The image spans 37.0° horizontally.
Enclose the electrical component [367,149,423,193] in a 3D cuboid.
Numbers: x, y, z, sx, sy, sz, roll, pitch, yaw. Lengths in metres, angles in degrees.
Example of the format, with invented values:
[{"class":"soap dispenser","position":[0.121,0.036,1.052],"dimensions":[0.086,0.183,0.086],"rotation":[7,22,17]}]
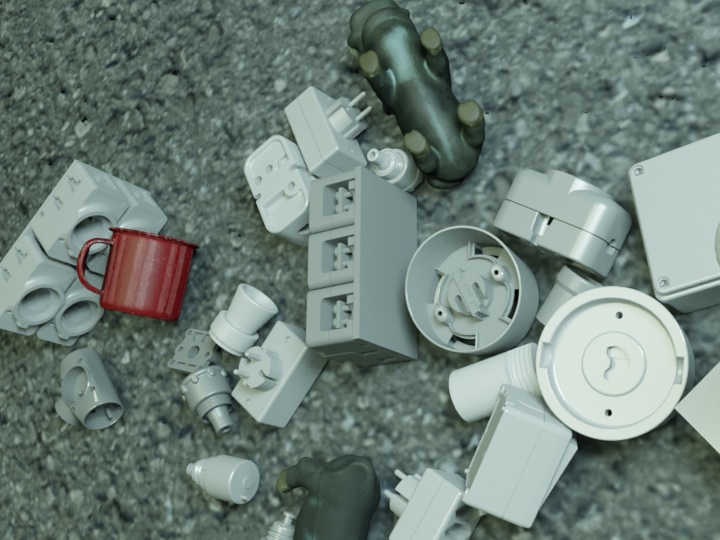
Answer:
[{"class":"electrical component","position":[0.028,-0.092,0.954],"dimensions":[0.035,0.061,0.035],"rotation":[-13,68,33]}]

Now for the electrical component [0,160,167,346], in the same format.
[{"class":"electrical component","position":[-0.303,-0.011,1.145],"dimensions":[0.186,0.105,0.060],"rotation":[-51,52,12]}]

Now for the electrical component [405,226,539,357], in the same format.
[{"class":"electrical component","position":[0.092,0.020,0.867],"dimensions":[0.099,0.064,0.099],"rotation":[-13,68,33]}]

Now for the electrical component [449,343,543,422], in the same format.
[{"class":"electrical component","position":[0.115,0.087,0.841],"dimensions":[0.081,0.043,0.043],"rotation":[-24,62,28]}]

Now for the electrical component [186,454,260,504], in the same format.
[{"class":"electrical component","position":[-0.128,0.190,0.989],"dimensions":[0.078,0.040,0.040],"rotation":[4,77,38]}]

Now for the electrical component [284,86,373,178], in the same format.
[{"class":"electrical component","position":[-0.019,-0.137,1.013],"dimensions":[0.076,0.047,0.083],"rotation":[-37,56,23]}]

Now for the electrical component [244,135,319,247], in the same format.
[{"class":"electrical component","position":[-0.062,-0.073,1.016],"dimensions":[0.054,0.059,0.095],"rotation":[-37,56,21]}]

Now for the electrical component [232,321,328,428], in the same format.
[{"class":"electrical component","position":[-0.083,0.090,0.966],"dimensions":[0.047,0.076,0.083],"rotation":[38,99,38]}]

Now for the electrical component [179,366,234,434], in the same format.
[{"class":"electrical component","position":[-0.140,0.125,1.018],"dimensions":[0.048,0.048,0.062],"rotation":[-41,62,19]}]

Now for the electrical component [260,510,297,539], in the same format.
[{"class":"electrical component","position":[-0.073,0.247,0.929],"dimensions":[0.040,0.040,0.078],"rotation":[17,85,39]}]

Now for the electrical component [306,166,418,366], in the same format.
[{"class":"electrical component","position":[0.000,0.000,0.926],"dimensions":[0.062,0.089,0.150],"rotation":[-12,68,33]}]

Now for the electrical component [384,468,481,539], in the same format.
[{"class":"electrical component","position":[0.050,0.187,0.853],"dimensions":[0.077,0.047,0.065],"rotation":[31,94,39]}]

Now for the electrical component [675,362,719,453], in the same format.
[{"class":"electrical component","position":[0.314,0.064,0.690],"dimensions":[0.186,0.060,0.105],"rotation":[-49,53,13]}]

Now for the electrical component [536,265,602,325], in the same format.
[{"class":"electrical component","position":[0.163,0.025,0.830],"dimensions":[0.040,0.040,0.046],"rotation":[41,106,38]}]

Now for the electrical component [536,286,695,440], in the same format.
[{"class":"electrical component","position":[0.188,0.069,0.778],"dimensions":[0.108,0.060,0.108],"rotation":[-5,79,27]}]

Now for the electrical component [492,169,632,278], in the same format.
[{"class":"electrical component","position":[0.160,-0.040,0.844],"dimensions":[0.095,0.054,0.059],"rotation":[27,92,39]}]

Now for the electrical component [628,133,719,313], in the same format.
[{"class":"electrical component","position":[0.259,-0.037,0.767],"dimensions":[0.109,0.056,0.108],"rotation":[-20,64,30]}]

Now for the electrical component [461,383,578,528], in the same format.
[{"class":"electrical component","position":[0.116,0.143,0.794],"dimensions":[0.061,0.061,0.096],"rotation":[22,103,3]}]

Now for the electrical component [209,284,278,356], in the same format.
[{"class":"electrical component","position":[-0.111,0.048,1.021],"dimensions":[0.055,0.045,0.045],"rotation":[-53,52,11]}]

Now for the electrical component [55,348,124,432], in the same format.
[{"class":"electrical component","position":[-0.292,0.136,1.126],"dimensions":[0.079,0.044,0.077],"rotation":[-46,53,15]}]
